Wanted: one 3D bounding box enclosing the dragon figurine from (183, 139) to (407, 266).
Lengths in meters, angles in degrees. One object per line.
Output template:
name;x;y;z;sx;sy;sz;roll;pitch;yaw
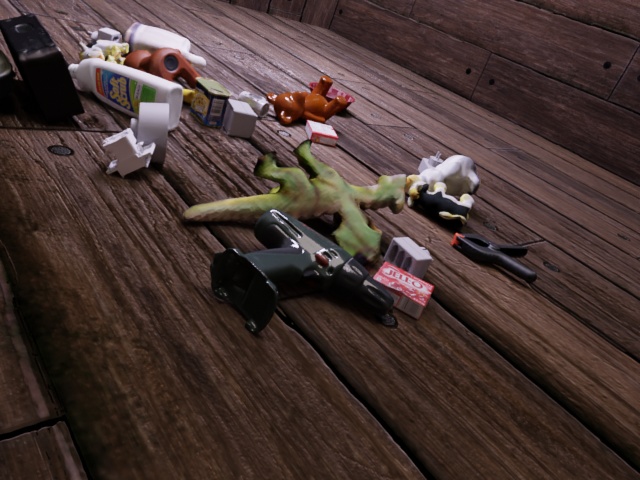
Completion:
dragon figurine;0.003;-0.044;0.873;0.245;0.119;0.416;40;48;23

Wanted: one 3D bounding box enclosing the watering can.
watering can;-0.420;-0.511;1.386;0.224;0.103;0.352;15;14;-13

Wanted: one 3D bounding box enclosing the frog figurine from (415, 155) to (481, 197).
frog figurine;0.297;-0.151;1.254;0.159;0.123;0.137;10;-6;-4
